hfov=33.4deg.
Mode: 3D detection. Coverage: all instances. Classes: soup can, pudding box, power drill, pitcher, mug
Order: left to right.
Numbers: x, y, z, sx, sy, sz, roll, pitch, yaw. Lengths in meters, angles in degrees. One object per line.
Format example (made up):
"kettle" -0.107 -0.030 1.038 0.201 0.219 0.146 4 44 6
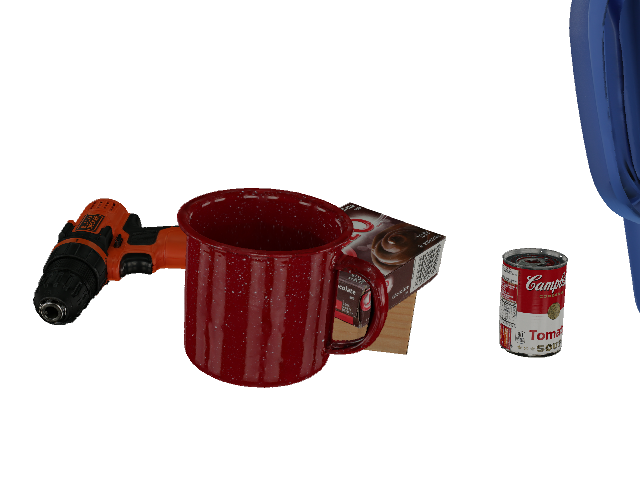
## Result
"power drill" -0.137 0.021 0.912 0.187 0.057 0.184 5 28 2
"mug" -0.020 0.028 0.571 0.117 0.081 0.093 11 23 14
"pudding box" 0.025 0.015 0.784 0.090 0.039 0.113 22 29 30
"soup can" 0.226 0.066 1.140 0.068 0.102 0.068 0 16 0
"pitcher" 0.215 -0.065 0.590 0.149 0.243 0.145 -7 22 11

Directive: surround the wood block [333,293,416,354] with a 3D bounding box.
"wood block" -0.009 0.049 1.097 0.206 0.091 0.090 7 19 0
